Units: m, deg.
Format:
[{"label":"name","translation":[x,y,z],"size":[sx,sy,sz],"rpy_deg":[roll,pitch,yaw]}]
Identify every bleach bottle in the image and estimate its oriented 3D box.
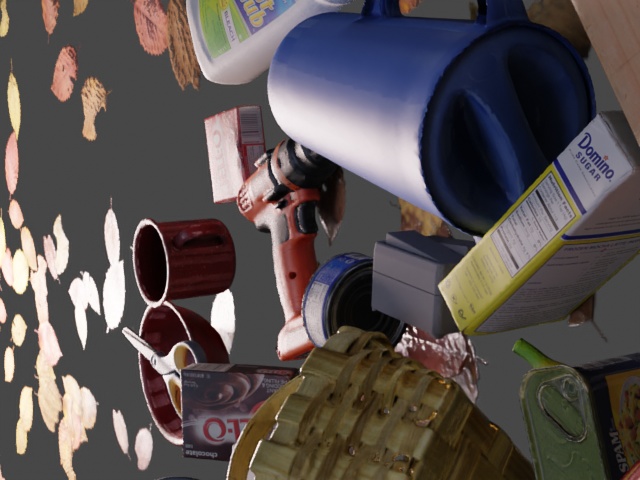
[{"label":"bleach bottle","translation":[-0.029,-0.222,0.918],"size":[0.251,0.067,0.102],"rpy_deg":[-25,75,55]}]

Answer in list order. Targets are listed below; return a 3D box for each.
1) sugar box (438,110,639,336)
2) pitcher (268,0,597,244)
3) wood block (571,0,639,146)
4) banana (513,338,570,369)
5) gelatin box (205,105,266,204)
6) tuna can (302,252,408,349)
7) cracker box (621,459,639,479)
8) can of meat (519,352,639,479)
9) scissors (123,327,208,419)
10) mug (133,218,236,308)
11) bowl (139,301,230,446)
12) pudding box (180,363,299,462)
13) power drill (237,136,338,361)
[{"label":"sugar box","translation":[0.153,-0.008,0.628],"size":[0.176,0.093,0.048],"rpy_deg":[-56,50,45]},{"label":"pitcher","translation":[0.061,-0.104,0.733],"size":[0.149,0.144,0.243],"rpy_deg":[-55,33,-4]},{"label":"wood block","translation":[0.214,-0.065,0.520],"size":[0.091,0.090,0.206],"rpy_deg":[-43,59,49]},{"label":"banana","translation":[0.148,0.163,0.670],"size":[0.070,0.037,0.198],"rpy_deg":[3,73,19]},{"label":"gelatin box","translation":[-0.083,-0.083,1.056],"size":[0.073,0.030,0.089],"rpy_deg":[-7,88,58]},{"label":"tuna can","translation":[0.030,0.054,0.845],"size":[0.034,0.085,0.086],"rpy_deg":[15,108,56]},{"label":"cracker box","translation":[0.246,0.143,0.450],"size":[0.214,0.072,0.164],"rpy_deg":[40,133,14]},{"label":"can of meat","translation":[0.173,0.118,0.625],"size":[0.058,0.083,0.102],"rpy_deg":[-23,76,58]},{"label":"scissors","translation":[-0.163,0.116,1.125],"size":[0.202,0.016,0.096],"rpy_deg":[46,131,43]},{"label":"mug","translation":[-0.136,0.014,1.109],"size":[0.117,0.081,0.093],"rpy_deg":[-51,53,49]},{"label":"bowl","translation":[-0.142,0.141,1.166],"size":[0.162,0.055,0.162],"rpy_deg":[15,108,56]},{"label":"pudding box","translation":[-0.076,0.166,1.023],"size":[0.114,0.039,0.090],"rpy_deg":[2,98,17]},{"label":"power drill","translation":[-0.006,0.001,0.924],"size":[0.185,0.057,0.187],"rpy_deg":[-37,61,59]}]
